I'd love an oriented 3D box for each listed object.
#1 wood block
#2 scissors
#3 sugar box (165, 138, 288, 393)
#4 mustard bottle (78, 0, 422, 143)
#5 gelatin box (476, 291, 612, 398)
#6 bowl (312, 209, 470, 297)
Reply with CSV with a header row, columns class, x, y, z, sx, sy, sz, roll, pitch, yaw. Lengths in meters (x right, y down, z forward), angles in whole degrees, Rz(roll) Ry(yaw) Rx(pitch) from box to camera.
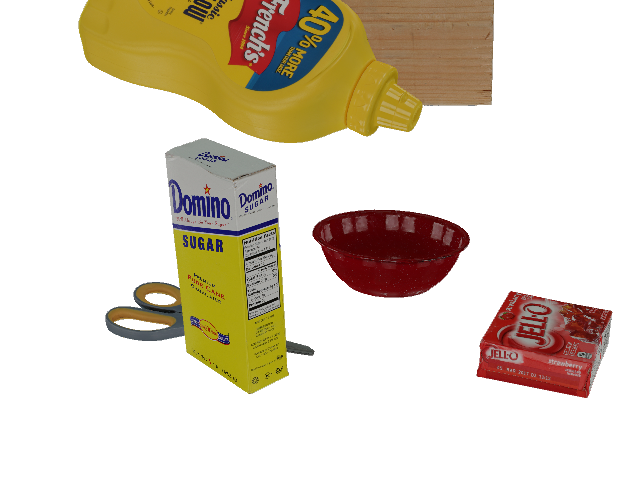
class,x,y,z,sx,sy,sz,roll,pitch,yaw
wood block,0.034,-0.168,0.851,0.206,0.090,0.091,1,-39,9
scissors,-0.106,0.075,1.038,0.201,0.016,0.096,4,31,-1
sugar box,-0.071,0.019,0.811,0.048,0.176,0.093,-23,30,-34
mustard bottle,-0.032,-0.106,0.600,0.192,0.096,0.058,25,-30,13
gelatin box,0.152,0.068,0.718,0.073,0.030,0.089,11,23,21
bowl,0.072,0.017,1.102,0.162,0.055,0.162,1,19,-1
